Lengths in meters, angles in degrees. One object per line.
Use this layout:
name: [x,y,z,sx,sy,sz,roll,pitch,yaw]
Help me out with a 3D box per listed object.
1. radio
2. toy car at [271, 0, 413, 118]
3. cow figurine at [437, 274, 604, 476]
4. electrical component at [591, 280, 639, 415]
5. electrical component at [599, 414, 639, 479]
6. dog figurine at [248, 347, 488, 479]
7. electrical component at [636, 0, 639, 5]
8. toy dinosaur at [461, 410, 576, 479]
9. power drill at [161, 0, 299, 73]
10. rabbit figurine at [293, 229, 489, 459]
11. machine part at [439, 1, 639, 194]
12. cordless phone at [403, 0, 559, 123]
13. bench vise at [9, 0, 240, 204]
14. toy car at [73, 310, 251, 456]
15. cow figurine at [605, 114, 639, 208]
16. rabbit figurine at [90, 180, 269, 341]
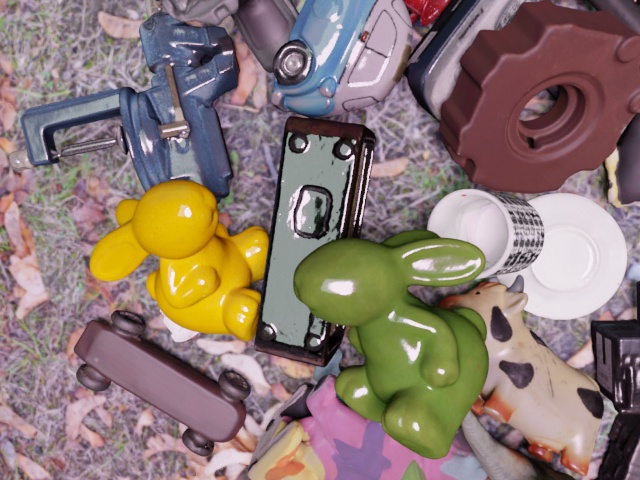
radio: [-0.001,-0.002,0.523,0.073,0.131,0.229,9,95,9]
toy car: [0.031,-0.174,0.488,0.103,0.109,0.161,31,106,5]
cow figurine: [0.193,0.120,0.524,0.195,0.085,0.127,37,71,-7]
electrical component: [0.300,0.101,0.521,0.048,0.075,0.119,-3,98,7]
electrical component: [0.354,0.217,0.531,0.115,0.058,0.134,22,96,3]
dog figurine: [0.061,0.227,0.546,0.219,0.108,0.191,37,97,1]
electrical component: [0.334,-0.235,0.521,0.094,0.021,0.063,23,97,5]
toy dinosaur: [0.227,0.307,0.499,0.131,0.192,0.404,-17,86,23]
power drill: [-0.100,-0.259,0.483,0.086,0.207,0.232,-30,101,12]
rabbit figurine: [0.061,0.060,0.424,0.159,0.121,0.170,-44,111,-6]
machine part: [0.198,-0.118,0.478,0.179,0.056,0.179,-5,134,-6]
cordless phone: [0.185,-0.155,0.524,0.184,0.089,0.146,36,97,-15]
bench vise: [-0.194,-0.129,0.541,0.241,0.129,0.223,-14,101,-4]
toy car: [-0.173,0.154,0.595,0.202,0.053,0.089,30,94,0]
cow figurine: [0.329,-0.109,0.510,0.098,0.068,0.167,9,94,13]
rabbit figurine: [-0.128,0.003,0.512,0.162,0.173,0.122,11,58,10]
